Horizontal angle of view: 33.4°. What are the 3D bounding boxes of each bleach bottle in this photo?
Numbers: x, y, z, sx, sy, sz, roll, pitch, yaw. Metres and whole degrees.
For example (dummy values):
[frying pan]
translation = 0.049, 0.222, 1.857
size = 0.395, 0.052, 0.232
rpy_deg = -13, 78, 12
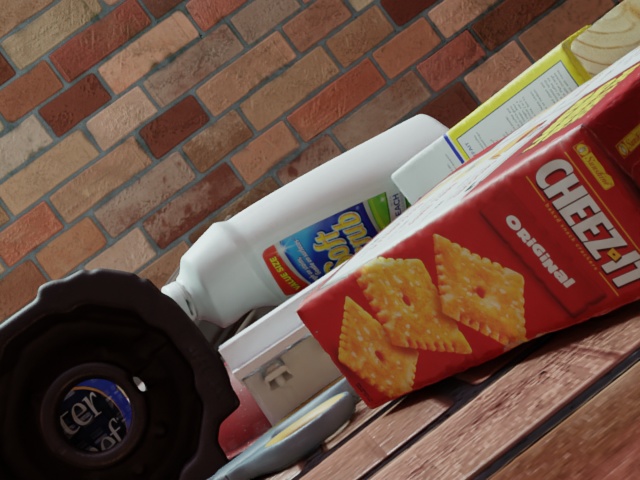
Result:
[bleach bottle]
translation = -0.005, 0.001, 0.790
size = 0.250, 0.068, 0.102
rpy_deg = -29, -45, -20

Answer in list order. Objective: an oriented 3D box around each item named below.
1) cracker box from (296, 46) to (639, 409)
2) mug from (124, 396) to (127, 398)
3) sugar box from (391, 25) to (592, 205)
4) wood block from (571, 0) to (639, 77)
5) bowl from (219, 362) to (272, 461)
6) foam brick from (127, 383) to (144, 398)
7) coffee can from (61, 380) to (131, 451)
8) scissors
[cracker box]
translation = 0.106, -0.016, 0.471
size = 0.164, 0.072, 0.214
rpy_deg = -38, 2, -34
[mug]
translation = -0.181, 0.194, 1.012
size = 0.117, 0.093, 0.081
rpy_deg = -8, -9, -7
[sugar box]
translation = 0.133, -0.052, 0.697
size = 0.048, 0.093, 0.177
rpy_deg = -36, 0, -39
[wood block]
translation = 0.236, -0.128, 0.551
size = 0.205, 0.091, 0.090
rpy_deg = -37, 0, -35
[bowl]
translation = -0.024, 0.090, 0.766
size = 0.162, 0.055, 0.162
rpy_deg = -37, 0, 0
[foam brick]
translation = -0.114, 0.140, 0.829
size = 0.051, 0.053, 0.078
rpy_deg = -48, 25, -10
[coffee can]
translation = -0.171, 0.146, 0.738
size = 0.103, 0.140, 0.103
rpy_deg = -37, 0, 0
[scissors]
translation = -0.051, 0.135, 0.586
size = 0.201, 0.016, 0.096
rpy_deg = -37, 0, -9
